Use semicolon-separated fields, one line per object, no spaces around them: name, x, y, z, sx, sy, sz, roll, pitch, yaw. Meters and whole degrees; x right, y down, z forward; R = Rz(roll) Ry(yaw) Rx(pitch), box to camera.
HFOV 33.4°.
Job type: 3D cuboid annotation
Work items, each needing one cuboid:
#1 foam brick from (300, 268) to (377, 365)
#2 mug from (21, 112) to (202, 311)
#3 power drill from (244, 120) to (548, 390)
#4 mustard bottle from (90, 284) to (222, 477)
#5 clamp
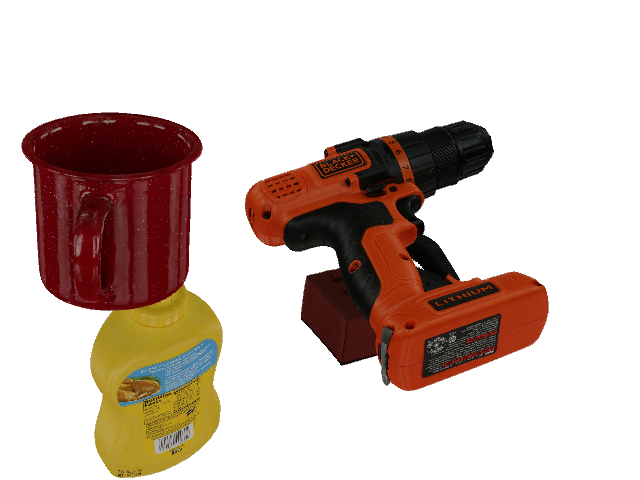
foam brick;0.024;0.066;0.967;0.052;0.051;0.078;-13;36;-27
mug;-0.111;-0.010;0.564;0.093;0.081;0.117;3;26;-3
power drill;0.065;-0.001;0.690;0.184;0.057;0.188;-20;44;-15
mustard bottle;-0.117;0.089;0.764;0.096;0.192;0.058;-21;52;-26
clamp;0.067;0.006;1.243;0.164;0.036;0.210;-23;53;-40
